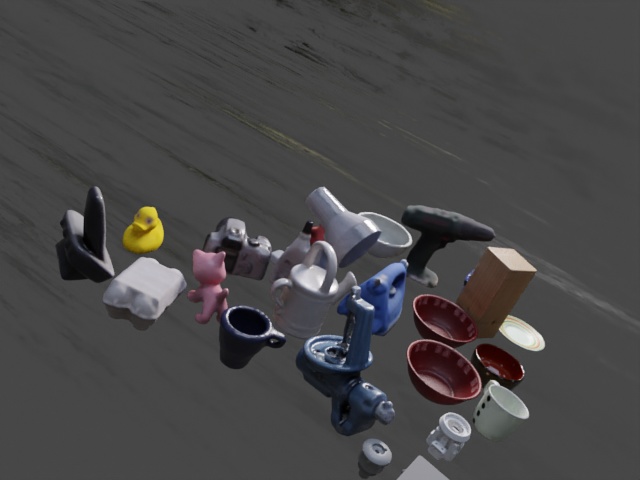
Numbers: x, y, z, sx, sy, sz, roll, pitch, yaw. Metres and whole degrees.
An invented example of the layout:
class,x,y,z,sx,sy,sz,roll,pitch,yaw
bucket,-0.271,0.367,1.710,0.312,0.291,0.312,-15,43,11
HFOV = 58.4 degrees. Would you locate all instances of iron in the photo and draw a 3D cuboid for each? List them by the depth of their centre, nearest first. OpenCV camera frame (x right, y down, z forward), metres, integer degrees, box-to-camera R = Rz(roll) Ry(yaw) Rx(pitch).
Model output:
class,x,y,z,sx,sy,sz,roll,pitch,yaw
iron,0.145,0.105,1.269,0.118,0.141,0.259,32,29,17

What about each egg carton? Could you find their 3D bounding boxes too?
class,x,y,z,sx,sy,sz,roll,pitch,yaw
egg carton,-0.311,0.092,1.025,0.107,0.069,0.150,24,27,2

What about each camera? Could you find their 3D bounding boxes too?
class,x,y,z,sx,sy,sz,roll,pitch,yaw
camera,-0.178,0.002,1.252,0.143,0.101,0.136,15,28,-15

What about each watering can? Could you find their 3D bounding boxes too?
class,x,y,z,sx,sy,sz,roll,pitch,yaw
watering can,-0.010,0.089,1.124,0.100,0.194,0.173,39,32,29

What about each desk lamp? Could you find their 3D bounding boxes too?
class,x,y,z,sx,sy,sz,roll,pitch,yaw
desk lamp,0.012,0.005,1.268,0.202,0.213,0.118,36,30,24

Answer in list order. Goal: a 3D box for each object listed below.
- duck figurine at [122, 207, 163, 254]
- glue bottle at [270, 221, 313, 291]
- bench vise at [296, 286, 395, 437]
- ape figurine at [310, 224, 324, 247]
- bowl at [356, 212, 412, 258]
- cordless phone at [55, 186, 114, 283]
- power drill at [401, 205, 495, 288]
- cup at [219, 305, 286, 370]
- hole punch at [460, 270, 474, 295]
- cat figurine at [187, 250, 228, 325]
class,x,y,z,sx,sy,sz,roll,pitch,yaw
duck figurine,-0.360,-0.030,1.188,0.077,0.086,0.105,25,27,5
glue bottle,-0.047,0.034,1.216,0.078,0.173,0.037,29,28,13
bench vise,0.065,0.199,0.956,0.207,0.220,0.122,34,29,21
ape figurine,0.014,-0.017,1.441,0.077,0.092,0.076,26,28,7
bowl,0.158,-0.001,1.539,0.167,0.075,0.167,18,28,-10
cordless phone,-0.415,-0.029,1.037,0.094,0.185,0.147,0,35,-37
power drill,0.303,0.014,1.476,0.229,0.208,0.076,25,27,5
cup,-0.124,0.178,0.986,0.118,0.095,0.091,20,27,-6
hole punch,0.436,0.117,1.522,0.101,0.091,0.109,29,28,11
cat figurine,-0.203,0.078,1.079,0.067,0.118,0.127,2,34,-35
